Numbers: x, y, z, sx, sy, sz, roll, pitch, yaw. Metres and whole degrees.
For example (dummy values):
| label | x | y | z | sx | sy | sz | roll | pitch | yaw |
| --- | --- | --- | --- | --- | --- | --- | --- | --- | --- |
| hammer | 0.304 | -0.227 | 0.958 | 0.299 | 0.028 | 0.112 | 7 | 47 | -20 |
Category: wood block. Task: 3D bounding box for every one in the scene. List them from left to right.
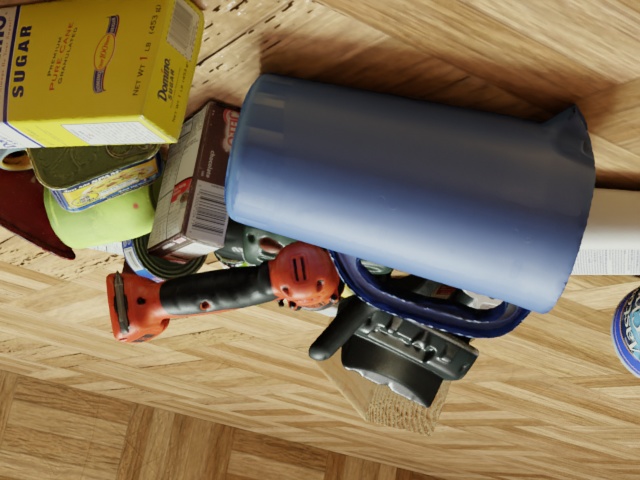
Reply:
| label | x | y | z | sx | sy | sz | roll | pitch | yaw |
| --- | --- | --- | --- | --- | --- | --- | --- | --- | --- |
| wood block | 0.075 | 0.155 | 1.314 | 0.090 | 0.090 | 0.206 | 16 | -173 | -19 |

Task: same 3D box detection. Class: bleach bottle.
| label | x | y | z | sx | sy | sz | roll | pitch | yaw |
| --- | --- | --- | --- | --- | --- | --- | --- | --- | --- |
| bleach bottle | 0.262 | -0.003 | 0.849 | 0.251 | 0.068 | 0.102 | 3 | 164 | 17 |

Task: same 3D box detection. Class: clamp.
| label | x | y | z | sx | sy | sz | roll | pitch | yaw |
| --- | --- | --- | --- | --- | --- | --- | --- | --- | --- |
| clamp | 0.051 | 0.049 | 1.034 | 0.172 | 0.120 | 0.039 | -16 | 153 | 19 |

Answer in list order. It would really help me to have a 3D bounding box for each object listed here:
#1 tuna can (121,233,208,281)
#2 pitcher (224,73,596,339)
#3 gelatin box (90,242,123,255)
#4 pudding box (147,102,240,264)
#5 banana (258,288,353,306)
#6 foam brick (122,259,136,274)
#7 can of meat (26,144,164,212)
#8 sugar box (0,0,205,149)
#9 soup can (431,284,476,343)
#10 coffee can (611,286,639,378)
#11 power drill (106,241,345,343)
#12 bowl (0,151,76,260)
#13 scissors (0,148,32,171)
| label | x | y | z | sx | sy | sz | roll | pitch | yaw |
| --- | --- | --- | --- | --- | --- | --- | --- | --- | --- |
| tuna can | -0.157 | 0.001 | 1.084 | 0.086 | 0.086 | 0.034 | 20 | 163 | -30 |
| pitcher | 0.059 | -0.030 | 0.753 | 0.243 | 0.149 | 0.145 | 13 | 165 | 2 |
| gelatin box | -0.253 | -0.010 | 1.207 | 0.089 | 0.030 | 0.073 | 12 | 165 | -7 |
| pudding box | -0.098 | -0.044 | 0.848 | 0.039 | 0.113 | 0.090 | 18 | 163 | -22 |
| banana | 0.028 | 0.059 | 1.160 | 0.197 | 0.070 | 0.037 | 16 | -165 | -9 |
| foam brick | -0.172 | 0.011 | 1.141 | 0.051 | 0.078 | 0.053 | 5 | 163 | 14 |
| can of meat | -0.178 | -0.067 | 0.866 | 0.102 | 0.057 | 0.084 | -22 | 169 | -9 |
| sugar box | -0.164 | -0.110 | 0.702 | 0.176 | 0.093 | 0.048 | 1 | 160 | 28 |
| soup can | 0.124 | 0.082 | 1.211 | 0.102 | 0.068 | 0.068 | -2 | 160 | 34 |
| coffee can | 0.337 | 0.073 | 0.981 | 0.103 | 0.103 | 0.140 | 10 | 163 | 2 |
| power drill | -0.072 | 0.043 | 0.892 | 0.187 | 0.057 | 0.184 | -12 | 170 | 4 |
| bowl | -0.282 | -0.047 | 0.993 | 0.162 | 0.055 | 0.162 | 34 | 180 | 0 |
| scissors | -0.226 | -0.091 | 0.851 | 0.096 | 0.016 | 0.202 | -19 | 174 | -15 |
